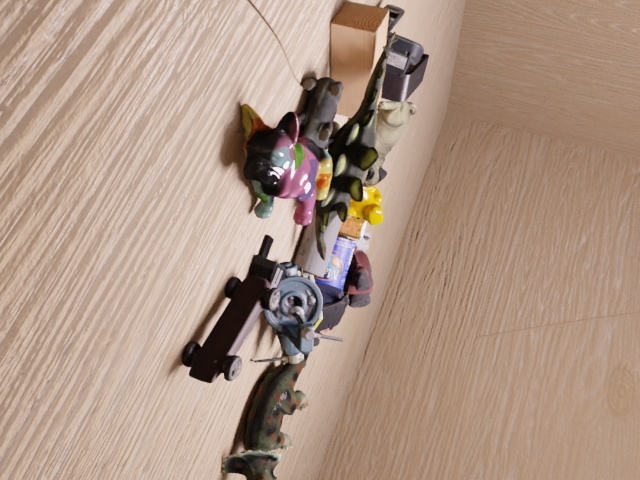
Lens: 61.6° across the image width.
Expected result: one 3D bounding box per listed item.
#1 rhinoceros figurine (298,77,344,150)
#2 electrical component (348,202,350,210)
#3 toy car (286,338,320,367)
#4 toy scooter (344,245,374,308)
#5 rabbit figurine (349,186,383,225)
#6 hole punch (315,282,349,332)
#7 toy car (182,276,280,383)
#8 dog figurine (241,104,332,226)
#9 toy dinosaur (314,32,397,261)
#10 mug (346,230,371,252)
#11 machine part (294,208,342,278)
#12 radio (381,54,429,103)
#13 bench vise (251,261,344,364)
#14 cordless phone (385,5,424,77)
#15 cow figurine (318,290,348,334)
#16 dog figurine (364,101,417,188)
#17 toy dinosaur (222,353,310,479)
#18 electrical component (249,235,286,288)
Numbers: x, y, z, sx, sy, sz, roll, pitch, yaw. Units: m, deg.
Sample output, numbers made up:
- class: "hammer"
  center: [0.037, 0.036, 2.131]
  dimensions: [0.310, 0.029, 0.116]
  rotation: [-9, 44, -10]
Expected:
- class: "rhinoceros figurine"
  center: [-0.010, -0.205, 0.985]
  dimensions: [0.112, 0.073, 0.190]
  rotation: [-48, 152, -82]
- class: "electrical component"
  center: [0.035, -0.072, 1.313]
  dimensions: [0.045, 0.078, 0.102]
  rotation: [61, 43, -43]
- class: "toy car"
  center: [-0.043, 0.274, 1.447]
  dimensions: [0.202, 0.056, 0.073]
  rotation: [-48, 146, -63]
- class: "toy scooter"
  center: [0.097, 0.091, 1.406]
  dimensions: [0.183, 0.075, 0.135]
  rotation: [91, -11, -62]
- class: "rabbit figurine"
  center: [0.114, -0.143, 1.451]
  dimensions: [0.162, 0.122, 0.173]
  rotation: [-64, 145, -40]
- class: "hole punch"
  center: [-0.005, 0.156, 1.276]
  dimensions: [0.116, 0.092, 0.142]
  rotation: [-8, 138, -25]
- class: "toy car"
  center: [-0.136, 0.139, 0.845]
  dimensions: [0.053, 0.089, 0.202]
  rotation: [85, 24, -47]
- class: "dog figurine"
  center: [-0.052, -0.132, 0.826]
  dimensions: [0.219, 0.109, 0.191]
  rotation: [83, 29, -54]
- class: "toy dinosaur"
  center: [0.061, -0.169, 1.068]
  dimensions: [0.199, 0.105, 0.470]
  rotation: [-108, -150, -69]
- class: "mug"
  center: [0.091, -0.007, 1.442]
  dimensions: [0.107, 0.110, 0.081]
  rotation: [21, 58, -43]
- class: "machine part"
  center: [-0.003, -0.004, 1.225]
  dimensions: [0.079, 0.079, 0.243]
  rotation: [42, 67, -75]
- class: "radio"
  center: [0.180, -0.413, 1.326]
  dimensions: [0.229, 0.131, 0.073]
  rotation: [-52, 155, -54]
- class: "bench vise"
  center: [-0.051, 0.165, 1.058]
  dimensions: [0.241, 0.129, 0.223]
  rotation: [-144, -121, -69]
- class: "cordless phone"
  center: [0.178, -0.467, 1.220]
  dimensions: [0.088, 0.147, 0.184]
  rotation: [101, 16, -52]
- class: "cow figurine"
  center: [0.009, 0.187, 1.448]
  dimensions: [0.127, 0.085, 0.195]
  rotation: [-27, -169, 47]
- class: "dog figurine"
  center: [0.160, -0.232, 1.312]
  dimensions: [0.121, 0.172, 0.190]
  rotation: [-12, 92, -64]
- class: "toy dinosaur"
  center: [-0.109, 0.391, 1.224]
  dimensions: [0.192, 0.131, 0.404]
  rotation: [65, 38, -70]
- class: "electrical component"
  center: [-0.096, 0.055, 0.993]
  dimensions: [0.074, 0.048, 0.119]
  rotation: [62, 48, -71]
